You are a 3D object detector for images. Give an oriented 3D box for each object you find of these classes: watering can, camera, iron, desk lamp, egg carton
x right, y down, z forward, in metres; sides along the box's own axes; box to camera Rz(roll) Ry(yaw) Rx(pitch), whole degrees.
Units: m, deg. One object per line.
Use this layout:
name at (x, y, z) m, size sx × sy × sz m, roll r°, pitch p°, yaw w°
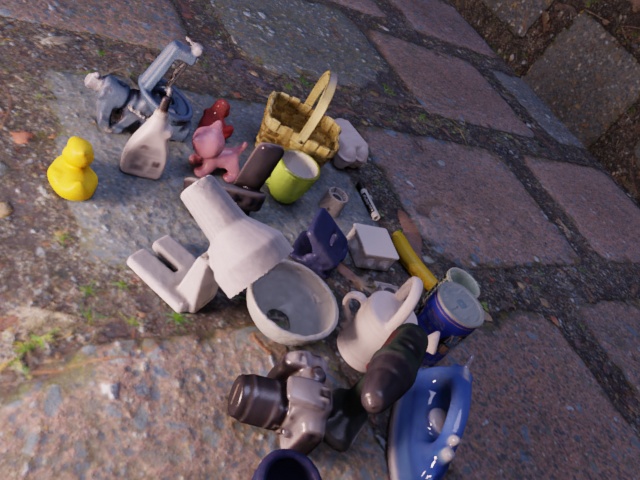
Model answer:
watering can at (0.125, 0.139, 0.983) m, size 0.173 × 0.194 × 0.101 m, roll 21°, pitch 39°, yaw -20°
camera at (-0.055, 0.221, 0.828) m, size 0.137 × 0.100 × 0.143 m, roll 21°, pitch 39°, yaw -20°
iron at (0.191, 0.297, 0.908) m, size 0.119 × 0.141 × 0.258 m, roll 33°, pitch 37°, yaw -4°
desk lamp at (-0.165, 0.019, 0.866) m, size 0.203 × 0.213 × 0.118 m, roll 40°, pitch 37°, yaw 6°
egg carton at (0.054, -0.247, 1.454) m, size 0.107 × 0.069 × 0.150 m, roll -12°, pitch 57°, yaw -45°

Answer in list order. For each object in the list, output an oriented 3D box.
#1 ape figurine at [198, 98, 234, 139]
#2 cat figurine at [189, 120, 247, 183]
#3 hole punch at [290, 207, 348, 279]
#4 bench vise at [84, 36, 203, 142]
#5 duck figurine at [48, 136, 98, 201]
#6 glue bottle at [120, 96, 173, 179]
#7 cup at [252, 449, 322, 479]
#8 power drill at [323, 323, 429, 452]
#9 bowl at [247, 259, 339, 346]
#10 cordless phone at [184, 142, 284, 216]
ape figurine at (-0.220, -0.262, 1.231) m, size 0.076 × 0.092 × 0.077 m, roll -20°, pitch 63°, yaw -48°
cat figurine at (-0.204, -0.181, 1.133) m, size 0.128 × 0.117 × 0.067 m, roll 4°, pitch 47°, yaw -36°
hole punch at (0.010, 0.004, 1.126) m, size 0.101 × 0.091 × 0.109 m, roll 32°, pitch 37°, yaw -5°
bench vise at (-0.315, -0.283, 1.070) m, size 0.208 × 0.219 × 0.121 m, roll -8°, pitch 55°, yaw -43°
duck figurine at (-0.399, -0.124, 0.941) m, size 0.078 × 0.086 × 0.104 m, roll 4°, pitch 47°, yaw -36°
glue bottle at (-0.296, -0.185, 1.017) m, size 0.078 × 0.173 × 0.037 m, roll 12°, pitch 43°, yaw -29°
cup at (-0.062, 0.329, 0.709) m, size 0.091 × 0.095 × 0.118 m, roll 46°, pitch 37°, yaw 13°
power drill at (0.077, 0.220, 0.844) m, size 0.075 × 0.208 × 0.230 m, roll 41°, pitch 37°, yaw 7°
bowl at (-0.056, 0.117, 0.962) m, size 0.168 × 0.074 × 0.167 m, roll 22°, pitch 39°, yaw -19°
cordless phone at (-0.157, -0.120, 1.048) m, size 0.148 × 0.185 × 0.094 m, roll 7°, pitch 45°, yaw -33°
